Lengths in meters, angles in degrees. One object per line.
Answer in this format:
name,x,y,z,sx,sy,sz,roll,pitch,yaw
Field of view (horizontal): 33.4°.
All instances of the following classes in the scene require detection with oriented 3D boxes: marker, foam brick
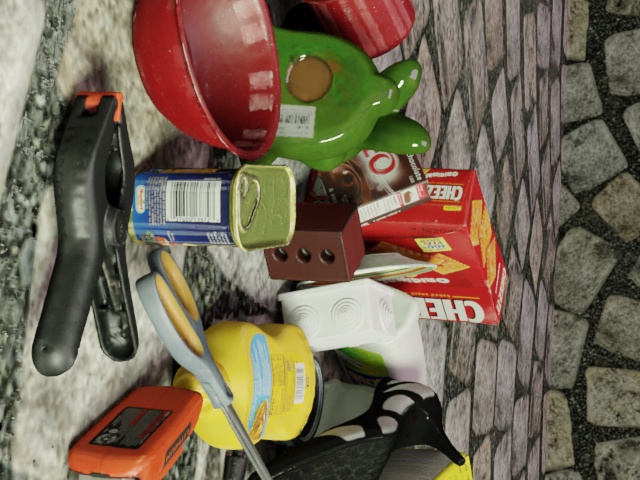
marker,-0.076,0.228,0.848,0.020,0.020,0.121,51,45,-61
foam brick,-0.006,0.001,0.935,0.051,0.078,0.053,-58,142,-53

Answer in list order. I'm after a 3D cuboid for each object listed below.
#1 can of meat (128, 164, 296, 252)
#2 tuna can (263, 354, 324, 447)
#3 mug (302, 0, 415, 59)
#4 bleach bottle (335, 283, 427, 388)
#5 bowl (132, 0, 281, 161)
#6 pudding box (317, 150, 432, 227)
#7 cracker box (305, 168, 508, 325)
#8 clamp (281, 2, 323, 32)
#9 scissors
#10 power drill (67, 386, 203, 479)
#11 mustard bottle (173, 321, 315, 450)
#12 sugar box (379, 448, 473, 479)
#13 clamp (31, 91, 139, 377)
can of meat,-0.073,-0.024,0.733,0.102,0.084,0.057,-10,101,-70
tuna can,-0.025,0.142,0.958,0.086,0.034,0.086,3,90,-70
mug,0.028,-0.218,0.943,0.117,0.093,0.081,50,-3,45
bleach bottle,0.075,0.144,1.138,0.068,0.103,0.251,-52,145,-25
bowl,-0.081,-0.130,0.724,0.162,0.055,0.162,-8,90,-71
pudding box,0.043,-0.071,0.988,0.039,0.090,0.113,62,7,-58
cracker box,0.092,0.009,1.080,0.213,0.164,0.072,61,38,-55
clamp,0.008,-0.187,1.014,0.209,0.036,0.164,-3,87,-66
scissors,-0.074,0.085,0.721,0.096,0.016,0.201,-107,173,-50
power drill,-0.103,0.197,0.712,0.184,0.057,0.188,-48,135,-66
mustard bottle,-0.061,0.111,0.820,0.191,0.058,0.096,16,76,-70
sugar box,0.059,0.243,0.959,0.175,0.094,0.048,-28,108,-52
clamp,-0.136,-0.001,0.622,0.120,0.039,0.171,-56,144,-82
